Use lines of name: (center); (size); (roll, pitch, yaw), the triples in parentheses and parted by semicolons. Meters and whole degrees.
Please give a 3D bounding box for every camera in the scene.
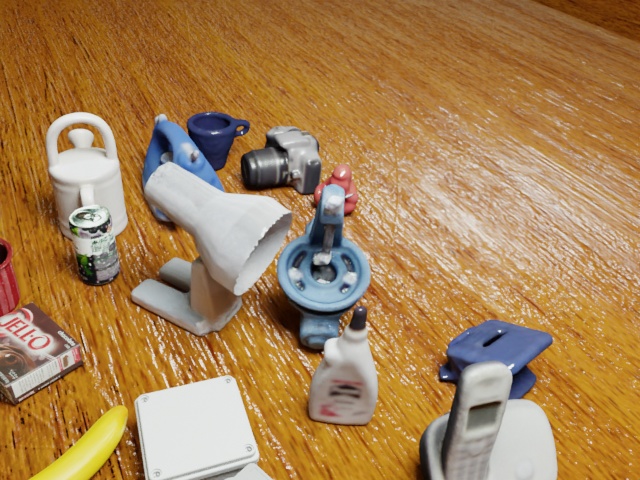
camera: (-0.078, -0.154, 1.053); (0.137, 0.101, 0.142); (-11, 40, -23)

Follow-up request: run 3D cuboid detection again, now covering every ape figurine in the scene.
ape figurine: (0.032, -0.089, 0.993); (0.077, 0.092, 0.076); (24, 40, 22)

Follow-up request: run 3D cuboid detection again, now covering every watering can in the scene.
watering can: (-0.356, -0.105, 0.863); (0.101, 0.194, 0.172); (-26, 48, -36)

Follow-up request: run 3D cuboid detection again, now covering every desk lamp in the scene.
desk lamp: (-0.143, 0.016, 0.722); (0.202, 0.213, 0.118); (21, 39, 18)

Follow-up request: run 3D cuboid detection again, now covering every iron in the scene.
iron: (-0.247, -0.139, 0.971); (0.119, 0.141, 0.257); (-16, 43, -28)

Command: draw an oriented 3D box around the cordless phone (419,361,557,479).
cordless phone: (0.180, 0.188, 0.570); (0.148, 0.185, 0.094); (-9, 39, -20)

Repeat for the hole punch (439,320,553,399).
hole punch: (0.217, 0.143, 0.715); (0.109, 0.091, 0.100); (-24, 47, -35)

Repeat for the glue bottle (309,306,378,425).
glue bottle: (0.031, 0.136, 0.625); (0.078, 0.173, 0.037); (3, 37, -4)

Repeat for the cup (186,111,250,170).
cup: (-0.190, -0.183, 1.079); (0.118, 0.095, 0.091); (-11, 40, -22)

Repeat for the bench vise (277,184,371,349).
bench vise: (-0.004, 0.004, 0.756); (0.122, 0.220, 0.207); (-7, 39, -17)
